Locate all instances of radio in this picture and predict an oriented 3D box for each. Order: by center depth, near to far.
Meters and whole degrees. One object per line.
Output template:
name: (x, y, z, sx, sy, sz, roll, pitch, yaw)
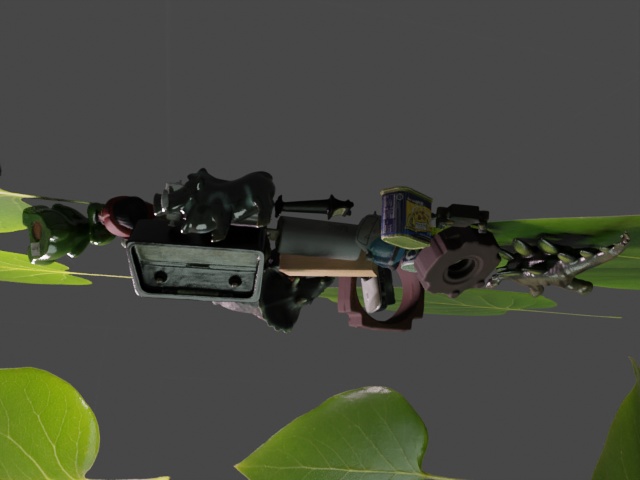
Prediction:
radio: (-0.211, 0.040, 0.941, 0.230, 0.073, 0.131, 5, 127, -4)

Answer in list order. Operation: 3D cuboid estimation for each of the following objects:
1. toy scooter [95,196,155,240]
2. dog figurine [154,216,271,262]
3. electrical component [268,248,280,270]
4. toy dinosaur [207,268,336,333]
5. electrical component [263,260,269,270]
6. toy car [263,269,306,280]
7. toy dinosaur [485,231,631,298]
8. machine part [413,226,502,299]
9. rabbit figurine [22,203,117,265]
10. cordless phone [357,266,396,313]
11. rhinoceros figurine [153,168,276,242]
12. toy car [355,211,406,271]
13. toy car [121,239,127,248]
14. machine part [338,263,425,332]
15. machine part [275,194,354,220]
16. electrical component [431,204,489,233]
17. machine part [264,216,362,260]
toy scooter: (-0.366, -0.037, 1.039, 0.135, 0.075, 0.183, -2, 171, 24)
dog figurine: (-0.204, 0.000, 1.005, 0.191, 0.121, 0.172, 5, -176, 27)
electrical component: (-0.081, 0.056, 1.426, 0.119, 0.047, 0.075, 9, 167, -25)
toy dinosaur: (-0.176, 0.094, 1.114, 0.405, 0.131, 0.192, 13, 171, 13)
electrical component: (-0.199, 0.060, 1.366, 0.134, 0.058, 0.115, -17, -173, -42)
toy car: (-0.114, 0.101, 1.344, 0.089, 0.053, 0.202, -6, 180, -37)
toy dinosaur: (0.509, 0.056, 1.181, 0.198, 0.105, 0.471, 12, 160, -21)
machine part: (0.285, 0.046, 1.110, 0.179, 0.056, 0.179, -9, 136, -9)
rabbit figurine: (-0.487, -0.027, 1.092, 0.159, 0.121, 0.170, -16, 176, 38)
cordless phone: (0.125, 0.112, 1.402, 0.089, 0.146, 0.184, -12, 163, 22)
rhinoceros figurine: (-0.162, -0.057, 0.834, 0.190, 0.112, 0.073, -10, -165, 0)
toy car: (0.120, -0.007, 1.029, 0.103, 0.109, 0.161, 25, 180, 4)
toy car: (-0.371, 0.007, 1.268, 0.202, 0.056, 0.073, 0, 173, 16)
machine part: (0.147, 0.116, 1.294, 0.201, 0.201, 0.087, 8, 170, -20)
machine part: (-0.011, -0.058, 0.950, 0.139, 0.039, 0.084, 1, 175, 0)
electrical component: (0.248, -0.036, 0.960, 0.102, 0.045, 0.078, 6, 165, -13)
machine part: (-0.002, -0.003, 1.091, 0.243, 0.079, 0.079, 6, 166, -12)
